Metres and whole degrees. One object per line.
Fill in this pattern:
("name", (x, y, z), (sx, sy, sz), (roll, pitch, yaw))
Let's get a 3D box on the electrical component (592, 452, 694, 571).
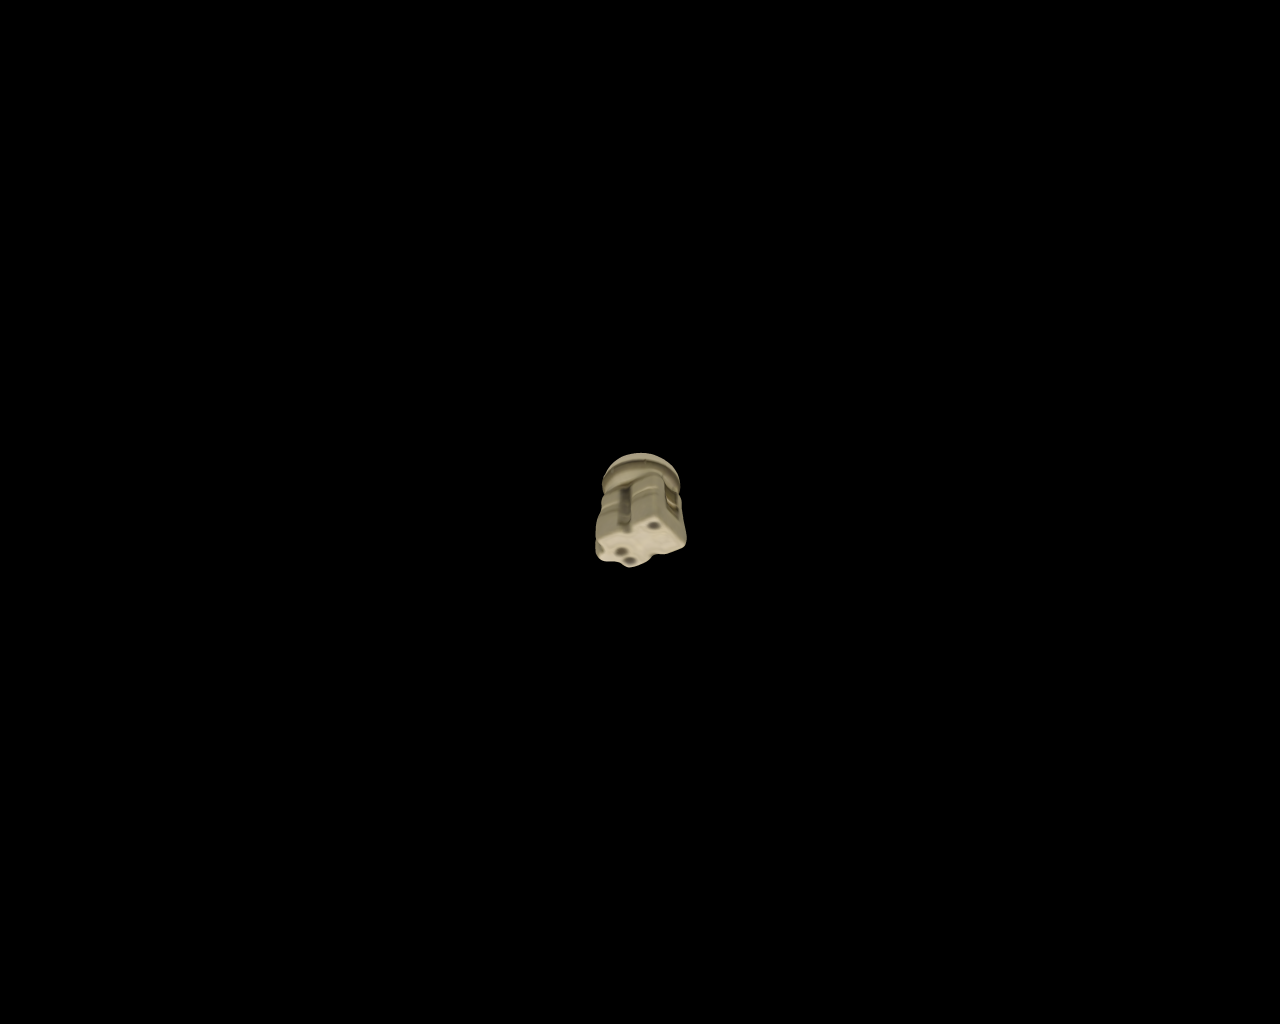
("electrical component", (0.001, -0.003, 0.650), (0.066, 0.055, 0.048), (-22, -45, 24))
